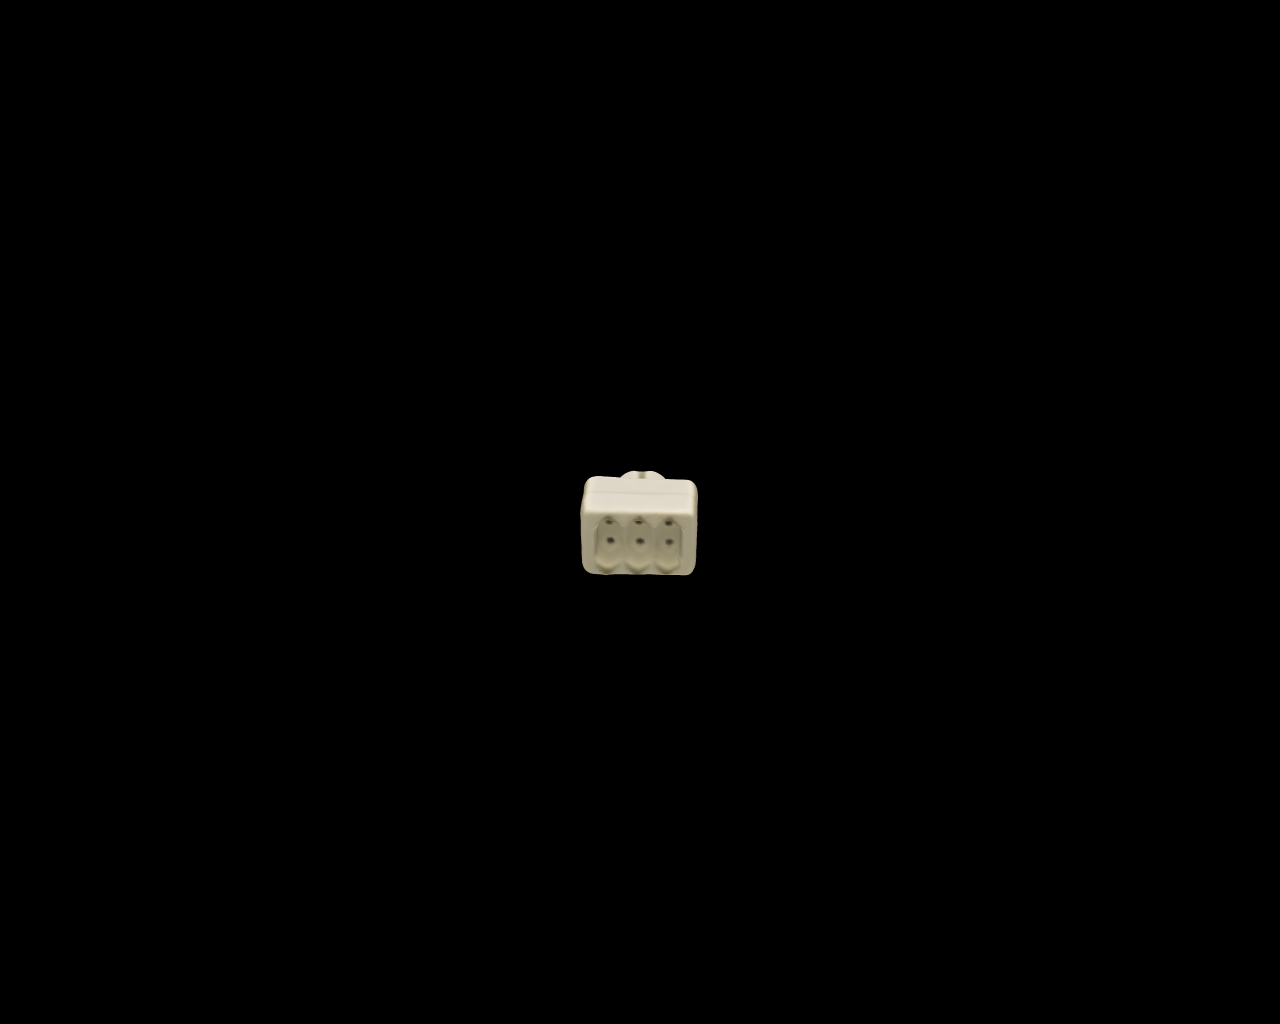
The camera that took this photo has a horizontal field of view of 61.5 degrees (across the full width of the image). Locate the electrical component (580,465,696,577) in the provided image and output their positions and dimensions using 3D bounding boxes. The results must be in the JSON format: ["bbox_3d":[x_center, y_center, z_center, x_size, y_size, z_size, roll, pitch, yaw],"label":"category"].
[{"bbox_3d":[0.001,-0.003,0.650,0.066,0.047,0.077,2,36,2],"label":"electrical component"}]
